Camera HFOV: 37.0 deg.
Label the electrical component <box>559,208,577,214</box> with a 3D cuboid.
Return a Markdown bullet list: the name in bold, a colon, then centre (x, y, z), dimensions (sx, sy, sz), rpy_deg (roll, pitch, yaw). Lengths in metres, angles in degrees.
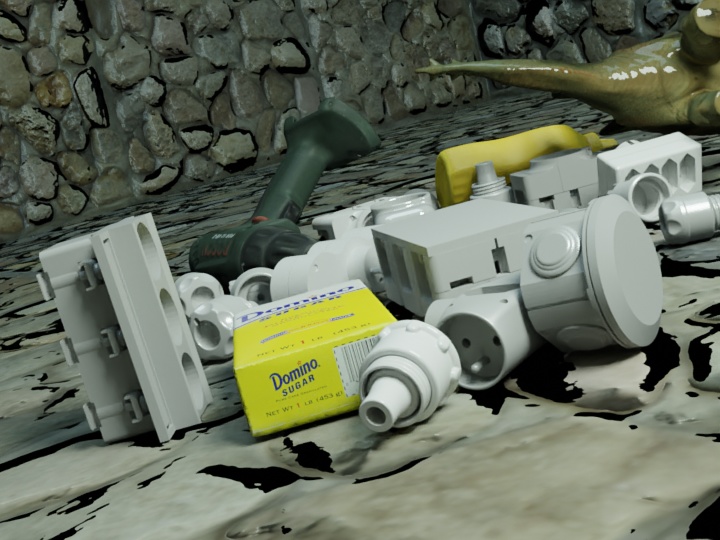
- **electrical component**: centre (0.147, -0.018, 0.757), dimensions (0.045, 0.045, 0.055), rpy_deg (-11, 10, 18)

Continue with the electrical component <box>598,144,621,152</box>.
- **electrical component**: centre (0.268, -0.105, 1.080), dimensions (0.077, 0.044, 0.079), rpy_deg (-10, 10, 25)

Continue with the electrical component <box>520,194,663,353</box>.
- **electrical component**: centre (0.123, 0.004, 0.567), dimensions (0.051, 0.080, 0.080), rpy_deg (-14, 8, 35)

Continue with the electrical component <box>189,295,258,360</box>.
- **electrical component**: centre (-0.095, 0.039, 0.785), dimensions (0.043, 0.043, 0.062), rpy_deg (-9, 10, 27)

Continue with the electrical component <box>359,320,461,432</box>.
- **electrical component**: centre (0.019, 0.056, 0.524), dimensions (0.048, 0.048, 0.062), rpy_deg (-9, 18, 27)

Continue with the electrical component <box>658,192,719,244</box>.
- **electrical component**: centre (0.247, -0.040, 0.768), dimensions (0.061, 0.035, 0.035), rpy_deg (-11, 10, 3)

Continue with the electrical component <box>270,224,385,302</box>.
- **electrical component**: centre (0.000, 0.000, 0.840), dimensions (0.074, 0.052, 0.138), rpy_deg (-6, 13, 37)

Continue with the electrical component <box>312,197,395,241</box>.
- **electrical component**: centre (0.008, -0.038, 1.049), dimensions (0.089, 0.050, 0.056), rpy_deg (-19, 10, -25)

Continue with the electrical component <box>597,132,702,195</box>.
- **electrical component**: centre (0.251, -0.093, 0.968), dimensions (0.083, 0.047, 0.075), rpy_deg (-16, 29, -10)

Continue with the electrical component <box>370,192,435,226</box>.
- **electrical component**: centre (0.042, -0.033, 0.952), dimensions (0.054, 0.059, 0.095), rpy_deg (-14, 10, 1)

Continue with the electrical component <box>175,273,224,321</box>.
- **electrical component**: centre (-0.146, 0.023, 0.946), dimensions (0.043, 0.043, 0.062), rpy_deg (-18, 9, -22)

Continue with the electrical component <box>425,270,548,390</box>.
- **electrical component**: centre (0.062, 0.033, 0.592), dimensions (0.079, 0.043, 0.077), rpy_deg (-7, 12, 36)

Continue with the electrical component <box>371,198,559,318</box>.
- **electrical component**: centre (0.073, -0.004, 0.734), dimensions (0.089, 0.061, 0.150), rpy_deg (-16, 10, -10)

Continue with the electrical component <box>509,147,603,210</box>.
- **electrical component**: centre (0.194, -0.082, 1.023), dimensions (0.089, 0.055, 0.050), rpy_deg (-15, 10, -7)

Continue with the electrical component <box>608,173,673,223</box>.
- **electrical component**: centre (0.229, -0.058, 0.889), dimensions (0.040, 0.040, 0.046), rpy_deg (-16, 4, -14)

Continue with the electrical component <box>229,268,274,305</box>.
- **electrical component**: centre (-0.079, 0.022, 0.854), dimensions (0.066, 0.048, 0.055), rpy_deg (-15, 2, -5)

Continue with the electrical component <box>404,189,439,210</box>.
- **electrical component**: centre (0.059, -0.059, 1.114), dimensions (0.045, 0.045, 0.055), rpy_deg (-13, 10, 9)

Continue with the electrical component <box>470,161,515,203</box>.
- **electrical component**: centre (0.128, -0.075, 1.057), dimensions (0.048, 0.062, 0.048), rpy_deg (-14, 10, 2)

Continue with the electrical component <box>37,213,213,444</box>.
- **electrical component**: centre (-0.138, 0.035, 0.633), dimensions (0.063, 0.121, 0.078), rpy_deg (-16, 9, 5)
